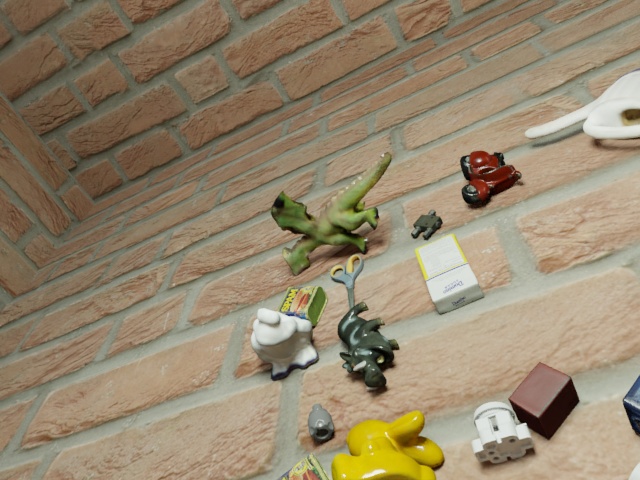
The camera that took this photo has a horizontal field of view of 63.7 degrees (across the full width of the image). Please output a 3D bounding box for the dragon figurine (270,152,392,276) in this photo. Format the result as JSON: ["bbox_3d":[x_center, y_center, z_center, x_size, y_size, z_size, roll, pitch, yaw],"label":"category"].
[{"bbox_3d":[0.004,-0.062,1.239,0.243,0.400,0.125,4,42,-15],"label":"dragon figurine"}]

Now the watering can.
[{"bbox_3d":[0.663,-0.298,1.166,0.227,0.102,0.348,-44,30,-24],"label":"watering can"}]

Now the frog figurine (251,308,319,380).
[{"bbox_3d":[-0.086,0.189,1.051,0.136,0.157,0.125,-15,29,29],"label":"frog figurine"}]
